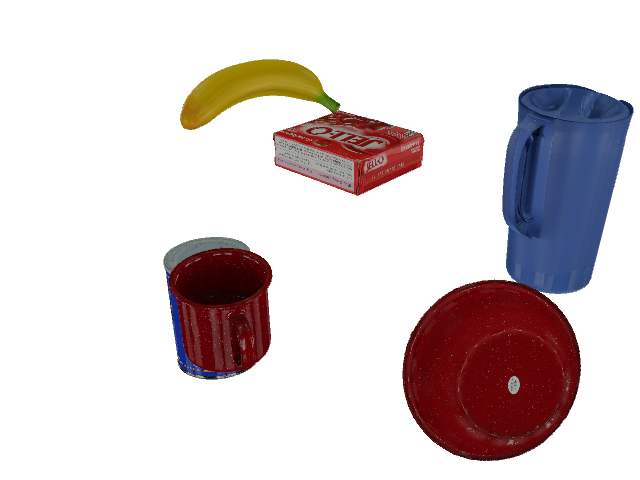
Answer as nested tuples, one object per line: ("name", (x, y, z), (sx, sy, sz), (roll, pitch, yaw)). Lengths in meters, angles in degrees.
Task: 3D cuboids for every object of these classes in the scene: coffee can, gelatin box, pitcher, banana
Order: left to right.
("coffee can", (-0.129, 0.080, 1.279), (0.103, 0.140, 0.103), (-3, 25, 1))
("banana", (-0.068, -0.153, 1.089), (0.197, 0.037, 0.070), (-13, 53, -37))
("gelatin box", (0.021, -0.068, 0.797), (0.089, 0.030, 0.073), (22, 34, 40))
("pitcher", (0.286, -0.058, 1.301), (0.149, 0.243, 0.145), (4, 27, 2))

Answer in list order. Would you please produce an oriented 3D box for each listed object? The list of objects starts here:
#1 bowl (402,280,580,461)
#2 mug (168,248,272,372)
("bowl", (0.154, 0.117, 0.908), (0.162, 0.162, 0.055), (0, 5, -8))
("mug", (-0.083, 0.071, 0.963), (0.093, 0.081, 0.117), (-16, 36, -20))
